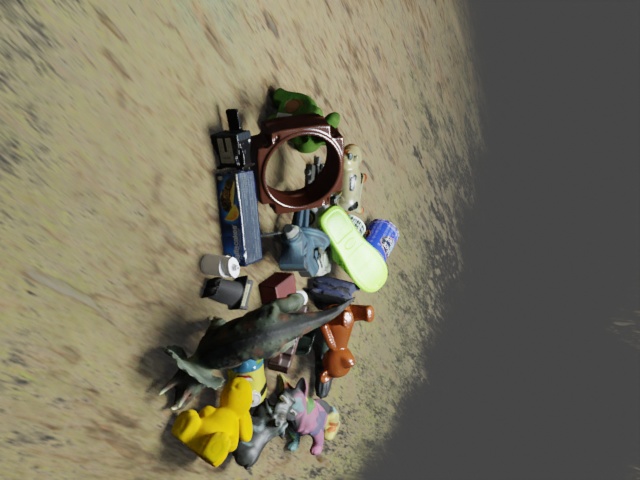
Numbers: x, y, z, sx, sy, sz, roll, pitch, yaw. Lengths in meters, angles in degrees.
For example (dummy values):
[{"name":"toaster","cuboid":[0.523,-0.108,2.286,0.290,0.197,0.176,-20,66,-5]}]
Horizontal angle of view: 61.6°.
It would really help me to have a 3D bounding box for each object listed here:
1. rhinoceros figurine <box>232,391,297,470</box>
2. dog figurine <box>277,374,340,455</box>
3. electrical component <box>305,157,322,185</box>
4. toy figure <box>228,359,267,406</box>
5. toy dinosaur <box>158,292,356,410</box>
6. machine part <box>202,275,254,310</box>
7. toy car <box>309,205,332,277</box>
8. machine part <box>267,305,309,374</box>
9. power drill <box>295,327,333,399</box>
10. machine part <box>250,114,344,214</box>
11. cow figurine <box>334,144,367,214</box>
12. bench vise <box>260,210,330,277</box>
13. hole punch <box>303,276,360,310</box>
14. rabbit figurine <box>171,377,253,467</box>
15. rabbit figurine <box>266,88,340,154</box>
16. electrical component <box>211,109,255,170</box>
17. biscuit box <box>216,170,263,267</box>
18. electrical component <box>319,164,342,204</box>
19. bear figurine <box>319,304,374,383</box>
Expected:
[{"name":"rhinoceros figurine","cuboid":[-0.131,0.422,1.218,0.190,0.112,0.073,-48,131,-33]},{"name":"dog figurine","cuboid":[-0.037,0.425,1.374,0.191,0.109,0.219,-36,120,-50]},{"name":"electrical component","cuboid":[-0.015,-0.174,1.409,0.063,0.021,0.094,4,92,-57]},{"name":"toy figure","cuboid":[-0.157,0.282,1.187,0.089,0.082,0.180,-18,106,-53]},{"name":"toy dinosaur","cuboid":[-0.136,0.189,1.014,0.131,0.405,0.192,61,17,-4]},{"name":"machine part","cuboid":[-0.193,0.110,1.151,0.138,0.039,0.084,21,85,-59]},{"name":"toy car","cuboid":[-0.003,-0.004,1.417,0.073,0.056,0.201,-13,105,-56]},{"name":"machine part","cuboid":[-0.074,0.229,1.264,0.179,0.056,0.179,15,91,-87]},{"name":"power drill","cuboid":[-0.006,0.294,1.428,0.207,0.086,0.232,38,61,-48]},{"name":"machine part","cuboid":[-0.050,-0.165,1.182,0.201,0.087,0.200,-10,125,-16]},{"name":"cow figurine","cuboid":[0.078,-0.173,1.505,0.127,0.086,0.194,11,85,-64]},{"name":"bench vise","cuboid":[-0.046,-0.025,1.279,0.223,0.129,0.240,48,42,-53]},{"name":"hole punch","cuboid":[0.042,0.136,1.443,0.115,0.142,0.092,68,41,-57]},{"name":"rabbit figurine","cuboid":[-0.190,0.368,1.098,0.173,0.122,0.162,-60,149,-26]},{"name":"rabbit figurine","cuboid":[-0.031,-0.271,1.277,0.170,0.159,0.121,57,36,-65]},{"name":"electrical component","cuboid":[-0.179,-0.204,1.097,0.048,0.075,0.119,-35,127,-51]},{"name":"biscuit box","cuboid":[-0.171,-0.046,1.143,0.063,0.059,0.202,-23,112,-56]},{"name":"electrical component","cuboid":[0.026,-0.147,1.412,0.078,0.045,0.102,-6,104,-58]},{"name":"bear figurine","cuboid":[0.059,0.262,1.352,0.120,0.132,0.195,-2,90,-43]}]
